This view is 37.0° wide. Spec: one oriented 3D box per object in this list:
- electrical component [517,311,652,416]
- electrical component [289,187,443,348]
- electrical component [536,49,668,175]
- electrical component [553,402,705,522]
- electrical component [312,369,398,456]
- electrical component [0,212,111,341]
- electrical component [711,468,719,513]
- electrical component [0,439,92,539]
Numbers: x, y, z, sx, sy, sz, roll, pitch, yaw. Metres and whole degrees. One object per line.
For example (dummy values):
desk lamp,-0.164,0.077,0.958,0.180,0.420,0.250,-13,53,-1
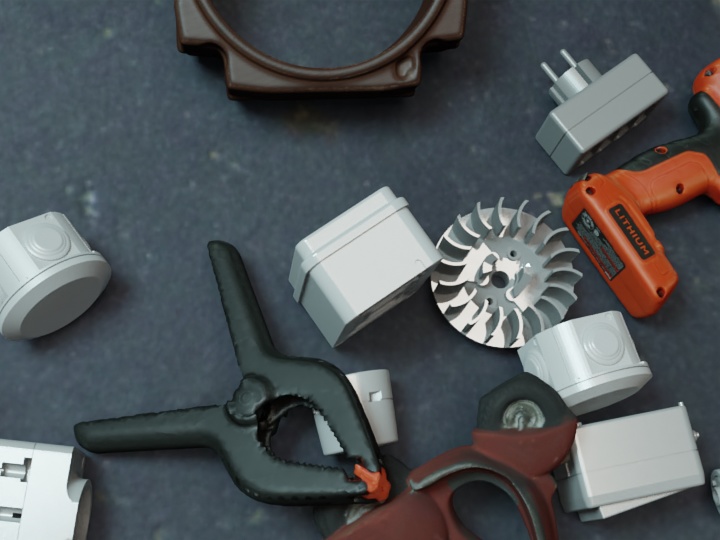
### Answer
electrical component,0.147,0.064,0.712,0.080,0.080,0.051,-15,71,-9
electrical component,0.000,0.000,0.700,0.078,0.113,0.057,-34,83,-13
electrical component,0.163,-0.127,0.783,0.083,0.047,0.075,-35,80,-13
electrical component,0.180,0.126,0.706,0.096,0.061,0.061,-10,76,-7
electrical component,-0.004,0.094,0.705,0.055,0.055,0.047,-10,79,-7
electrical component,-0.208,0.005,0.700,0.080,0.080,0.051,-36,75,-13
electrical component,0.270,0.145,0.720,0.065,0.044,0.044,-10,75,-2
electrical component,-0.202,0.155,0.673,0.056,0.050,0.089,7,74,-3
